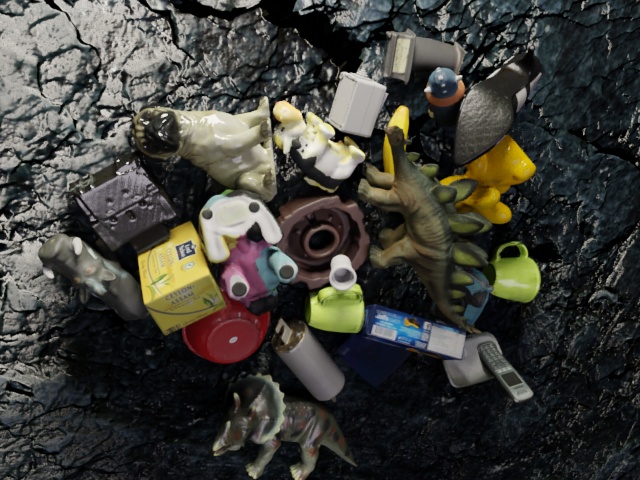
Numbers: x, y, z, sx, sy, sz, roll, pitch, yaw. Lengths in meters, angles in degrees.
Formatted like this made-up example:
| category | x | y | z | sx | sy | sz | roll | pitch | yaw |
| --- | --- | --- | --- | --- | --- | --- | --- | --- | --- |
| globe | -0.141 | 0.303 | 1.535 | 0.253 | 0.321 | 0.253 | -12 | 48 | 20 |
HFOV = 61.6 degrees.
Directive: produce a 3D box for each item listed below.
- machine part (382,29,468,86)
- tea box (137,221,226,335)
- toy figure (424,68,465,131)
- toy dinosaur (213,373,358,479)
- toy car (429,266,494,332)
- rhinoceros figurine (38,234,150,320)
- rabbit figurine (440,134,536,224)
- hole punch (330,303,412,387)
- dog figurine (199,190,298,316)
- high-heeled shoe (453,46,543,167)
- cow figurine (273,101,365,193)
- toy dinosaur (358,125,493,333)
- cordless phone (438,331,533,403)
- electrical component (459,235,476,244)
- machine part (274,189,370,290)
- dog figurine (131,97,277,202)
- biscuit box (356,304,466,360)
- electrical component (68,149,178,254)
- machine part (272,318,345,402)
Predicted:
| category | x | y | z | sx | sy | sz | roll | pitch | yaw |
| --- | --- | --- | --- | --- | --- | --- | --- | --- | --- |
| machine part | 0.165 | -0.289 | 0.852 | 0.139 | 0.039 | 0.084 | -5 | 110 | -18 |
| tea box | -0.210 | 0.051 | 0.797 | 0.098 | 0.170 | 0.068 | -26 | 124 | -9 |
| toy figure | 0.200 | -0.227 | 0.857 | 0.064 | 0.058 | 0.154 | -40 | 153 | 4 |
| toy dinosaur | -0.051 | 0.371 | 1.077 | 0.404 | 0.131 | 0.192 | 15 | 110 | -35 |
| toy car | 0.293 | 0.110 | 1.085 | 0.103 | 0.109 | 0.161 | -28 | 136 | -37 |
| rhinoceros figurine | -0.326 | 0.057 | 0.789 | 0.073 | 0.112 | 0.190 | -37 | 132 | 2 |
| rabbit figurine | 0.287 | -0.100 | 0.953 | 0.173 | 0.162 | 0.121 | -33 | 139 | 18 |
| hole punch | 0.104 | 0.214 | 1.070 | 0.142 | 0.092 | 0.115 | -45 | 121 | 9 |
| dog figurine | -0.116 | 0.026 | 0.831 | 0.108 | 0.219 | 0.191 | -25 | 89 | -13 |
| high-heeled shoe | 0.283 | -0.209 | 0.879 | 0.248 | 0.086 | 0.145 | -54 | 167 | -2 |
| cow figurine | -0.018 | -0.143 | 0.838 | 0.167 | 0.068 | 0.098 | 27 | 110 | -30 |
| toy dinosaur | 0.186 | 0.003 | 0.914 | 0.199 | 0.105 | 0.470 | 1 | 135 | 25 |
| cordless phone | 0.351 | 0.291 | 1.154 | 0.147 | 0.184 | 0.088 | -11 | 124 | -18 |
| electrical component | 0.268 | 0.014 | 1.027 | 0.078 | 0.102 | 0.045 | 9 | 111 | 0 |
| machine part | -0.002 | -0.003 | 0.925 | 0.179 | 0.056 | 0.179 | -9 | 119 | -17 |
| dog figurine | -0.161 | -0.119 | 0.783 | 0.191 | 0.121 | 0.172 | -7 | 117 | -3 |
| biscuit box | 0.171 | 0.176 | 1.013 | 0.203 | 0.063 | 0.059 | 18 | 74 | -14 |
| electrical component | -0.278 | -0.048 | 0.784 | 0.115 | 0.058 | 0.134 | -30 | 124 | -3 |
| machine part | -0.020 | 0.231 | 1.031 | 0.079 | 0.079 | 0.243 | -35 | 123 | -2 |
